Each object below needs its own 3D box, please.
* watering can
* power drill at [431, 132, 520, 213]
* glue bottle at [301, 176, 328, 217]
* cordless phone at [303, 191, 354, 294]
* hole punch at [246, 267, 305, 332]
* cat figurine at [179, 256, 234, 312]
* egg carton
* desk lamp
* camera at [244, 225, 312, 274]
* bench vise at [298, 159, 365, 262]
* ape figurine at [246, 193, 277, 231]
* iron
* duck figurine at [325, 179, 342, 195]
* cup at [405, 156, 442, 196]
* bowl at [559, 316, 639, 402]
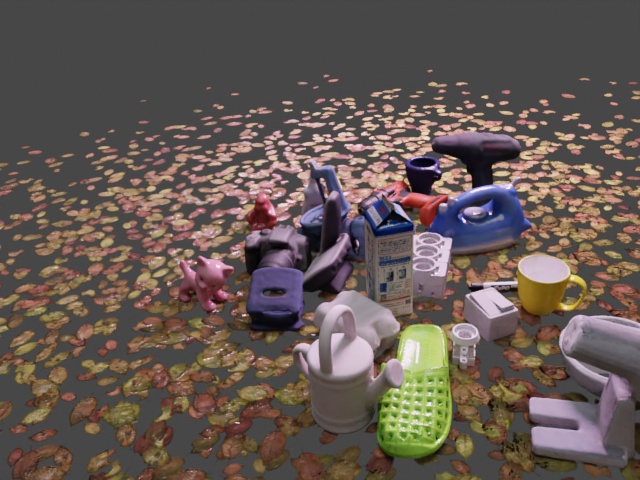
[{"bbox_3d":[0.038,0.183,0.846,0.172,0.194,0.101,0,30,9],"label":"watering can"},{"bbox_3d":[0.372,-0.165,1.387,0.230,0.209,0.075,-13,31,-15],"label":"power drill"},{"bbox_3d":[-0.010,-0.099,1.361,0.078,0.173,0.037,-11,31,-10],"label":"glue bottle"},{"bbox_3d":[0.011,0.004,1.167,0.094,0.185,0.148,4,31,15],"label":"cordless phone"},{"bbox_3d":[-0.082,0.112,1.088,0.108,0.091,0.101,0,30,7],"label":"hole punch"},{"bbox_3d":[-0.232,0.074,1.147,0.127,0.118,0.067,15,35,30],"label":"cat figurine"},{"bbox_3d":[0.062,0.151,1.022,0.107,0.069,0.149,-27,37,-34],"label":"egg carton"},{"bbox_3d":[0.395,0.195,0.756,0.203,0.214,0.118,3,31,13],"label":"desk lamp"},{"bbox_3d":[-0.101,0.034,1.215,0.143,0.101,0.137,4,31,14],"label":"camera"},{"bbox_3d":[0.047,-0.072,1.259,0.207,0.220,0.121,1,30,9],"label":"bench vise"},{"bbox_3d":[-0.141,-0.071,1.412,0.077,0.092,0.076,14,35,29],"label":"ape figurine"},{"bbox_3d":[0.337,-0.055,1.268,0.259,0.142,0.118,-13,31,-14],"label":"iron"},{"bbox_3d":[0.032,-0.115,1.470,0.077,0.086,0.104,3,31,14],"label":"duck figurine"},{"bbox_3d":[0.277,-0.158,1.502,0.092,0.095,0.117,-21,34,-26],"label":"cup"},{"bbox_3d":[0.454,0.196,0.887,0.167,0.075,0.167,-3,30,2],"label":"bowl"}]
